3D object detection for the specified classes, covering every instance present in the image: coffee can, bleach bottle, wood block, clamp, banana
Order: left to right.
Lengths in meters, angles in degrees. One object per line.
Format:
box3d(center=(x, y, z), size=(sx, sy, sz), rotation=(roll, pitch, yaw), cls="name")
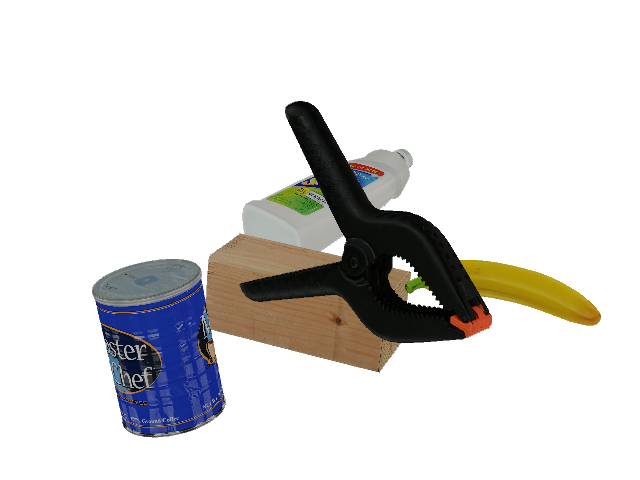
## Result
box3d(center=(-0.152, 0.101, 1.016), size=(0.103, 0.140, 0.103), rotation=(-8, 18, 2), cls="coffee can")
box3d(center=(-0.015, 0.067, 1.181), size=(0.206, 0.091, 0.090), rotation=(13, 22, 17), cls="wood block")
box3d(center=(0.023, -0.058, 1.354), size=(0.103, 0.068, 0.250), rotation=(25, 43, 34), cls="bleach bottle")
box3d(center=(0.031, 0.002, 0.758), size=(0.210, 0.165, 0.036), rotation=(24, 26, 34), cls="clamp")
box3d(center=(0.190, 0.052, 1.106), size=(0.198, 0.037, 0.069), rotation=(8, 40, 12), cls="banana")
